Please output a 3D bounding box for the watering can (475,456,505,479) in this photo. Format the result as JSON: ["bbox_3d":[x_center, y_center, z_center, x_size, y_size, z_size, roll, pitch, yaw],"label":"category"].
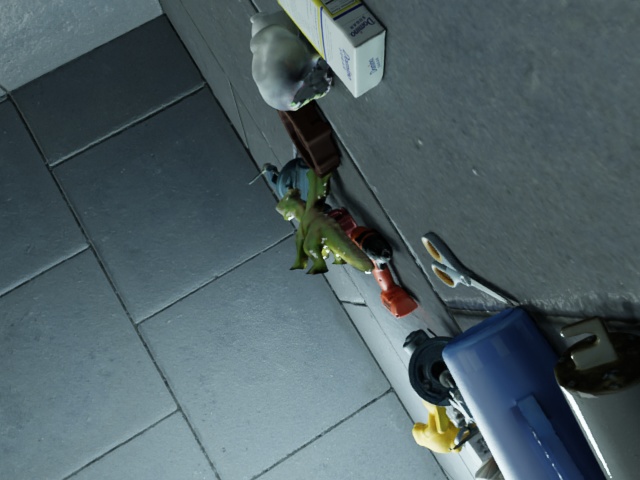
[{"bbox_3d":[0.377,0.460,0.841,0.227,0.105,0.341,61,159,15],"label":"watering can"}]

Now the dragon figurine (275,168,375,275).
[{"bbox_3d":[0.003,-0.056,1.106,0.409,0.122,0.243,-2,93,62],"label":"dragon figurine"}]

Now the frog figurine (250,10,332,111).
[{"bbox_3d":[-0.064,-0.274,0.759,0.161,0.122,0.137,46,-171,14],"label":"frog figurine"}]
